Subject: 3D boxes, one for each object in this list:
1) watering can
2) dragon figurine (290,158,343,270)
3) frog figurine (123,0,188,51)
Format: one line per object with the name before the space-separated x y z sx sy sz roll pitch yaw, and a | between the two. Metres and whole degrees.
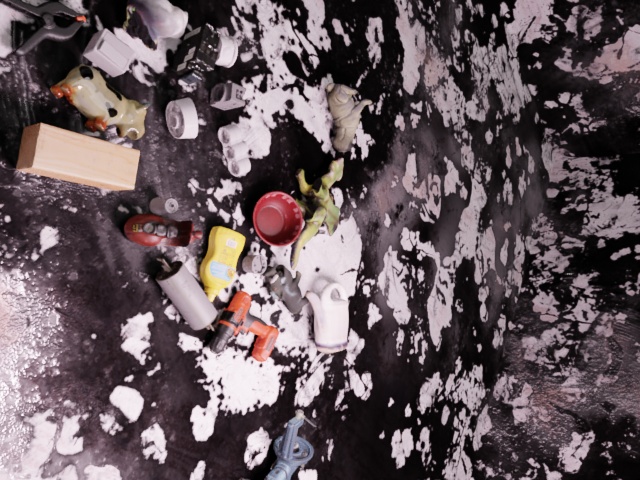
watering can | 0.022 0.246 1.615 0.347 0.104 0.225 8 81 -69
dragon figurine | 0.005 -0.083 1.640 0.240 0.122 0.415 30 69 -53
frog figurine | -0.364 -0.520 1.197 0.162 0.138 0.120 -44 139 -38
